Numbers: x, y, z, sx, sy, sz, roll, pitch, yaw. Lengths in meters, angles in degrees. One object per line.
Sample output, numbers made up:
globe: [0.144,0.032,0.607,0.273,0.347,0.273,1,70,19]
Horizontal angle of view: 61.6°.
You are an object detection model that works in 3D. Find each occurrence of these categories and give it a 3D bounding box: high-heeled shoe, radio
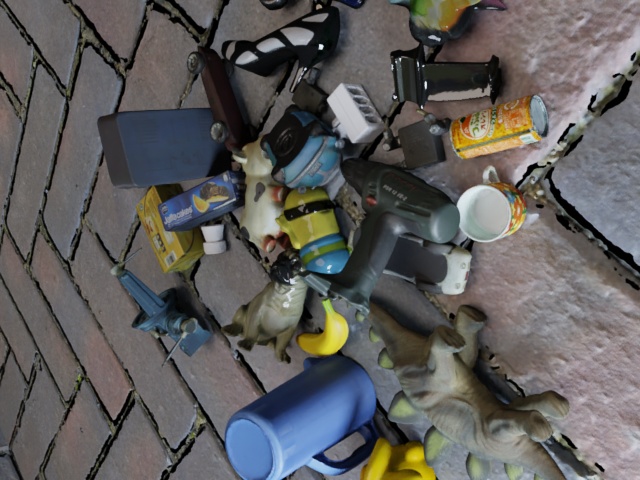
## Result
high-heeled shoe: [-0.073,-0.334,0.876,0.249,0.086,0.145,37,109,34]
radio: [-0.273,-0.170,0.979,0.073,0.229,0.131,2,104,42]

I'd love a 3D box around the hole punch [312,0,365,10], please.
hole punch: [0.012,-0.407,0.775,0.116,0.092,0.142,39,125,35]

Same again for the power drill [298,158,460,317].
power drill: [0.062,-0.010,0.734,0.232,0.085,0.207,25,72,47]

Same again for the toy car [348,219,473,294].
toy car: [0.122,0.021,0.774,0.202,0.056,0.073,19,104,42]

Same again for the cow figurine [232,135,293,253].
cow figurine: [-0.097,-0.088,0.936,0.127,0.085,0.194,23,114,30]

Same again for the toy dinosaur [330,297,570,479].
toy dinosaur: [0.165,0.192,0.737,0.472,0.105,0.198,50,131,37]

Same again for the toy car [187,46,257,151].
toy car: [-0.180,-0.253,0.972,0.053,0.089,0.202,-27,81,39]

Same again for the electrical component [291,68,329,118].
electrical component: [-0.014,-0.229,0.873,0.063,0.021,0.094,43,123,27]

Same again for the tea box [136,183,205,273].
tea box: [-0.320,-0.026,1.152,0.098,0.068,0.169,-35,73,38]

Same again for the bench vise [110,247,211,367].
bench vise: [-0.350,0.143,1.140,0.240,0.129,0.224,52,164,-19]

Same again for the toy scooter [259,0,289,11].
toy scooter: [-0.078,-0.473,0.851,0.135,0.075,0.184,-42,73,39]

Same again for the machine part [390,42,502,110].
machine part: [0.157,-0.205,0.679,0.139,0.039,0.084,9,132,19]

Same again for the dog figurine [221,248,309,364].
dog figurine: [-0.080,0.101,0.962,0.172,0.121,0.190,17,84,56]

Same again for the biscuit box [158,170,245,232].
biscuit box: [-0.223,-0.072,1.038,0.203,0.063,0.059,-20,83,31]

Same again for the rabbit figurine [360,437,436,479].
rabbit figurine: [0.097,0.376,0.784,0.122,0.173,0.162,40,126,34]

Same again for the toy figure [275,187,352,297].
toy figure: [0.001,-0.003,0.863,0.089,0.082,0.180,-33,71,29]

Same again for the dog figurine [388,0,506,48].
dog figurine: [0.135,-0.353,0.665,0.219,0.108,0.191,37,118,26]

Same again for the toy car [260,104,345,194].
toy car: [-0.020,-0.133,0.832,0.109,0.102,0.162,-49,38,12]

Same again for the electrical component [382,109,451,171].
electrical component: [0.132,-0.137,0.743,0.102,0.045,0.078,-5,93,42]
